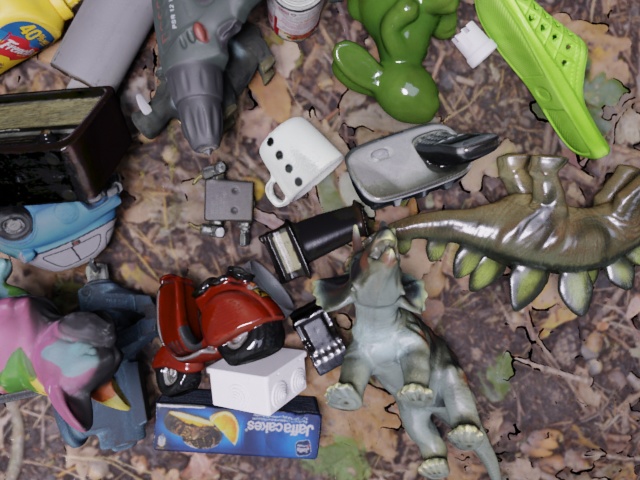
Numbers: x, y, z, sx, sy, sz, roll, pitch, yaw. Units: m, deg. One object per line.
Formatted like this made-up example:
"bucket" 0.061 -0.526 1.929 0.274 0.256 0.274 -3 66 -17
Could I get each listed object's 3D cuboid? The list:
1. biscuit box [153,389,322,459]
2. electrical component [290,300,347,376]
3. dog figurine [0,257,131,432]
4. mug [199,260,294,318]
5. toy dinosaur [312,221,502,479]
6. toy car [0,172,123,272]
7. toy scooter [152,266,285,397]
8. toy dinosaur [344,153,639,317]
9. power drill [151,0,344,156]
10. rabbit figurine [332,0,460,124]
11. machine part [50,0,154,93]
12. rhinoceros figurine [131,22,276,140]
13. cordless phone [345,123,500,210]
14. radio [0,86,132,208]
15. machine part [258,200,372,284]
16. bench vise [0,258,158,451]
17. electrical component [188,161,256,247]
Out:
"biscuit box" -0.100 0.228 0.673 0.203 0.063 0.059 5 93 -5
"electrical component" 0.009 0.138 0.675 0.048 0.075 0.119 -27 98 -5
"dog figurine" -0.294 0.122 0.517 0.219 0.108 0.191 35 91 11
"mug" -0.092 0.096 0.651 0.107 0.110 0.080 -41 133 9
"toy dinosaur" 0.116 0.151 0.651 0.131 0.192 0.404 -20 127 25
"toy car" -0.302 -0.019 0.631 0.162 0.109 0.102 -22 118 -15
"toy scooter" -0.124 0.083 0.589 0.184 0.075 0.135 -29 70 25
"toy dinosaur" 0.271 -0.010 0.680 0.472 0.105 0.198 5 96 4
"power drill" -0.082 -0.227 0.557 0.207 0.086 0.232 -26 76 29
"rabbit figurine" 0.093 -0.224 0.642 0.159 0.121 0.170 -4 90 1
"machine part" -0.241 -0.257 0.630 0.079 0.079 0.243 29 91 -6
"rhinoceros figurine" -0.139 -0.187 0.645 0.190 0.073 0.112 -43 97 -3
"cordless phone" 0.115 -0.086 0.619 0.147 0.184 0.088 -18 99 -5
"radio" -0.337 -0.098 0.580 0.230 0.131 0.073 -4 131 5
"machine part" -0.001 -0.002 0.686 0.139 0.039 0.084 -26 87 -2
"bench vise" -0.302 0.143 0.624 0.241 0.129 0.223 -12 91 -9
"electrical component" -0.120 -0.045 0.667 0.078 0.045 0.102 8 92 -4
